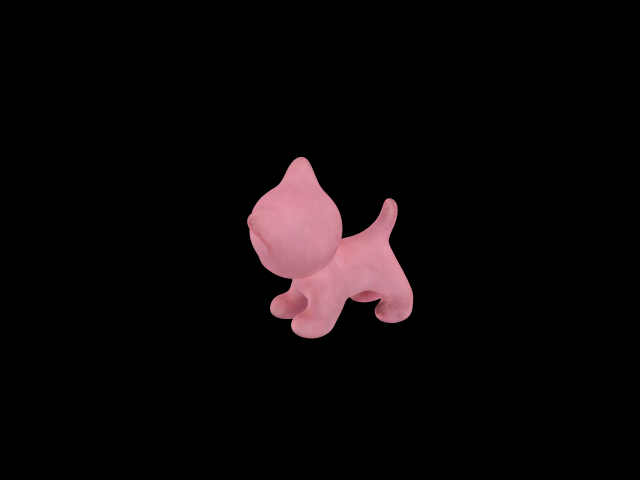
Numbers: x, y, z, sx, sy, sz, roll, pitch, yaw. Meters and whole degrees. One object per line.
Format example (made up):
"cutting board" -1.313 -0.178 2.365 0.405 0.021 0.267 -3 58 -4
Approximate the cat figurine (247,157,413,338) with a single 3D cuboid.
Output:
"cat figurine" 0.004 0.001 0.400 0.128 0.118 0.067 -8 18 -26
